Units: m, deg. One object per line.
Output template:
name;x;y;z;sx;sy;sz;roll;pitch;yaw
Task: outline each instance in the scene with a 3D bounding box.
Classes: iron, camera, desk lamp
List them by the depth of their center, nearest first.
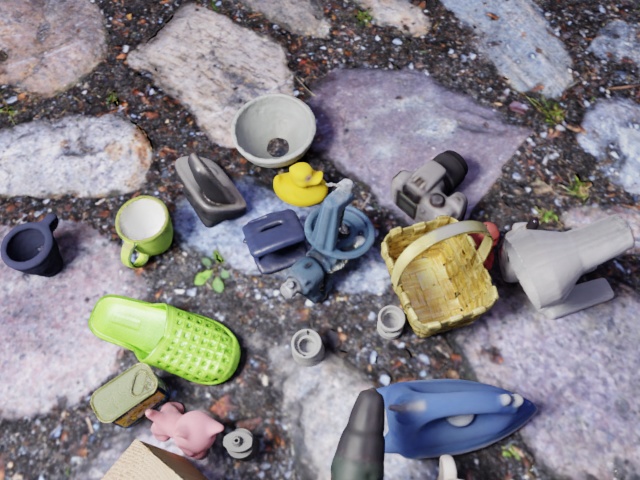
iron;0.212;0.251;0.853;0.258;0.141;0.118;-6;64;0
desk lamp;0.387;0.042;0.908;0.203;0.214;0.118;-18;64;-6
camera;0.220;-0.098;1.048;0.137;0.101;0.143;-42;69;-16

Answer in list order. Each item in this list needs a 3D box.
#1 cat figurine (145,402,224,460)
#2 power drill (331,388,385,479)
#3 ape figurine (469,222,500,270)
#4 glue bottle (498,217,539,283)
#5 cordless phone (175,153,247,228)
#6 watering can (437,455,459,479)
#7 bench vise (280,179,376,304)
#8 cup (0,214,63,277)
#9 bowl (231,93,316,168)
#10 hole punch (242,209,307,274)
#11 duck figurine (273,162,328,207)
cat figurine;-0.206;0.286;0.871;0.127;0.118;0.067;19;66;12
power drill;0.047;0.334;0.784;0.075;0.208;0.230;10;65;8
ape figurine;0.287;0.001;1.001;0.078;0.092;0.076;-39;68;-15
glue bottle;0.333;0.006;0.950;0.037;0.173;0.078;-6;63;0
cordless phone;-0.211;-0.120;1.034;0.094;0.185;0.147;-36;67;-14
watering can;0.186;0.381;0.761;0.101;0.194;0.172;-25;65;-9
bench vise;0.020;0.007;0.940;0.121;0.220;0.207;18;66;12
cup;-0.499;0.016;1.032;0.091;0.095;0.118;23;67;14
bowl;-0.088;-0.203;1.130;0.167;0.075;0.167;-1;64;2
hole punch;-0.083;-0.007;1.024;0.109;0.091;0.101;-21;64;-7
duck figurine;-0.038;-0.113;1.077;0.104;0.086;0.077;6;64;6
